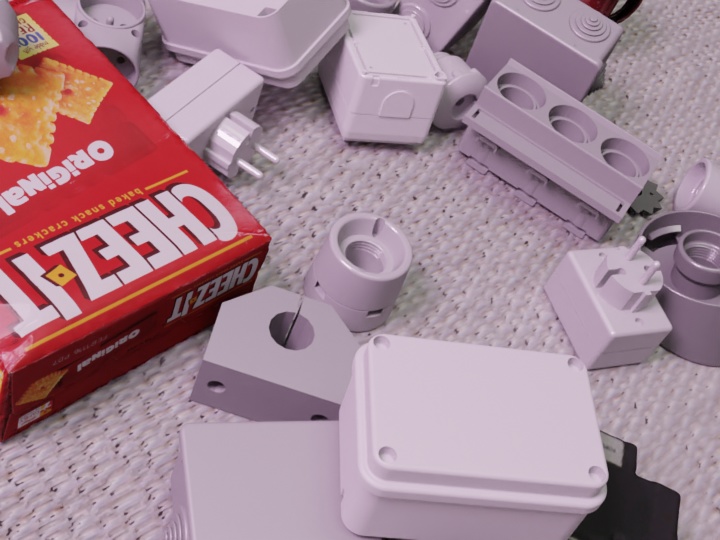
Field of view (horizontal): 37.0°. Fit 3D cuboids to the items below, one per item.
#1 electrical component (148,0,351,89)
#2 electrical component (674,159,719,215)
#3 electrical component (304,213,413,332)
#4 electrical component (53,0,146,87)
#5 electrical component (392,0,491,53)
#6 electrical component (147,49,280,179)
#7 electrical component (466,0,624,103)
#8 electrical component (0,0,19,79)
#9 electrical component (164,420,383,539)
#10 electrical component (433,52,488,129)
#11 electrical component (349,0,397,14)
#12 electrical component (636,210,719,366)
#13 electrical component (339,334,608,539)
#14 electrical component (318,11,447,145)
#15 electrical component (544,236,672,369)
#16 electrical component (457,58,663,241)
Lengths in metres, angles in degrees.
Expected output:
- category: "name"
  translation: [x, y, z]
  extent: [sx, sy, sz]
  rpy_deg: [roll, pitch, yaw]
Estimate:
- category: "electrical component"
  translation: [-0.072, -0.170, 0.695]
  extent: [0.113, 0.057, 0.078]
  rpy_deg: [19, 58, 30]
- category: "electrical component"
  translation: [0.267, -0.047, 0.777]
  extent: [0.065, 0.044, 0.044]
  rpy_deg: [25, 47, -7]
- category: "electrical component"
  translation: [0.000, 0.000, 0.624]
  extent: [0.055, 0.047, 0.055]
  rpy_deg: [11, 49, -13]
- category: "electrical component"
  translation: [-0.178, -0.154, 0.682]
  extent: [0.079, 0.044, 0.077]
  rpy_deg: [7, 50, -16]
- category: "electrical component"
  translation: [0.073, -0.208, 0.794]
  extent: [0.048, 0.100, 0.099]
  rpy_deg: [44, 48, -1]
- category: "electrical component"
  translation: [-0.085, -0.082, 0.657]
  extent: [0.076, 0.047, 0.083]
  rpy_deg: [34, 48, 7]
- category: "electrical component"
  translation: [0.130, -0.155, 0.773]
  extent: [0.100, 0.099, 0.048]
  rpy_deg: [34, 60, 8]
- category: "electrical component"
  translation: [-0.198, -0.127, 0.552]
  extent: [0.043, 0.043, 0.062]
  rpy_deg: [2, 52, -20]
- category: "electrical component"
  translation: [-0.041, 0.121, 0.505]
  extent: [0.100, 0.048, 0.099]
  rpy_deg: [2, 51, -21]
- category: "electrical component"
  translation: [0.057, -0.134, 0.762]
  extent: [0.048, 0.048, 0.062]
  rpy_deg: [-14, 52, -31]
- category: "electrical component"
  translation: [0.002, -0.186, 0.781]
  extent: [0.040, 0.046, 0.040]
  rpy_deg: [11, 49, -13]
- category: "electrical component"
  translation: [0.223, 0.009, 0.712]
  extent: [0.099, 0.064, 0.099]
  rpy_deg: [3, 45, -3]
- category: "electrical component"
  translation: [0.050, 0.079, 0.496]
  extent: [0.113, 0.057, 0.078]
  rpy_deg: [7, 48, -11]
- category: "electrical component"
  translation: [0.011, -0.134, 0.735]
  extent: [0.062, 0.061, 0.096]
  rpy_deg: [1, 44, -21]
- category: "electrical component"
  translation: [0.160, 0.012, 0.659]
  extent: [0.047, 0.076, 0.065]
  rpy_deg: [-4, 54, -25]
- category: "electrical component"
  translation: [0.133, -0.079, 0.733]
  extent: [0.121, 0.063, 0.078]
  rpy_deg: [34, 48, 8]
